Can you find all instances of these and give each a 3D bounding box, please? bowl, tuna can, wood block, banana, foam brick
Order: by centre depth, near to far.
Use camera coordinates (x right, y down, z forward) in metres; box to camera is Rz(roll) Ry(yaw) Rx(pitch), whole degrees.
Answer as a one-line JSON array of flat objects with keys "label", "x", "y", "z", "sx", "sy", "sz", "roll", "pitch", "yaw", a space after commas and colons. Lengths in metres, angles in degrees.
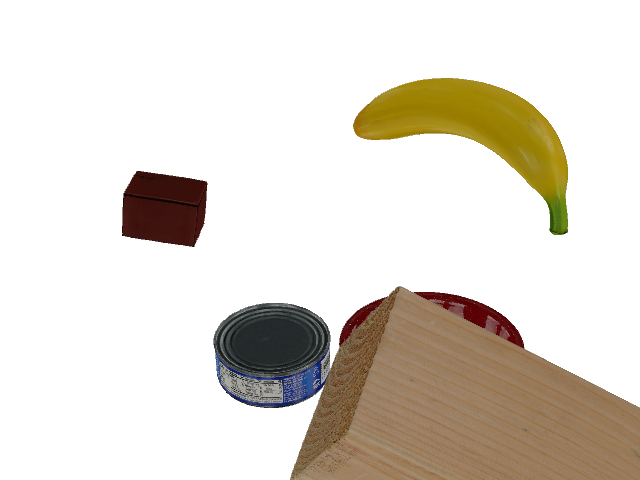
[{"label": "wood block", "x": 0.102, "y": 0.121, "z": 0.567, "sx": 0.206, "sy": 0.090, "sz": 0.090, "roll": 27, "pitch": -34, "yaw": -7}, {"label": "banana", "x": 0.093, "y": -0.072, "z": 0.698, "sx": 0.037, "sy": 0.070, "sz": 0.198, "roll": 18, "pitch": 11, "yaw": -44}, {"label": "tuna can", "x": -0.035, "y": 0.084, "z": 0.787, "sx": 0.086, "sy": 0.034, "sz": 0.086, "roll": -1, "pitch": 32, "yaw": 0}, {"label": "bowl", "x": 0.097, "y": 0.111, "z": 0.944, "sx": 0.162, "sy": 0.055, "sz": 0.162, "roll": 0, "pitch": 32, "yaw": 0}, {"label": "foam brick", "x": -0.158, "y": -0.033, "z": 1.091, "sx": 0.078, "sy": 0.051, "sz": 0.053, "roll": 9, "pitch": 31, "yaw": 3}]
